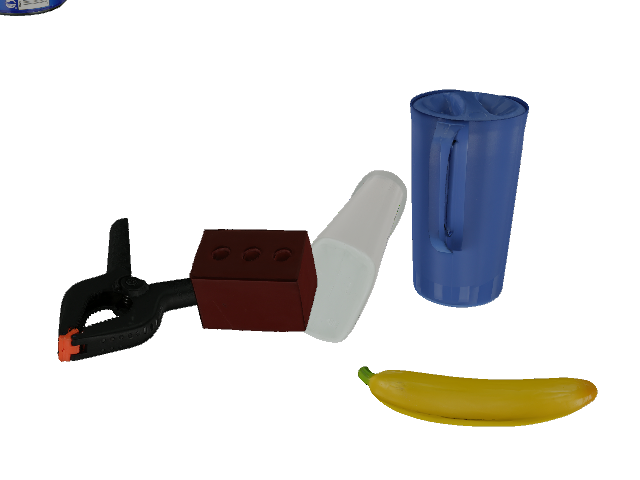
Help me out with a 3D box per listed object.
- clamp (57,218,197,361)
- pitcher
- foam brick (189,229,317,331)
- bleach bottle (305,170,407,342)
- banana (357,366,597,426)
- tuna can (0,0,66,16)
[{"bbox_3d":[-0.187,0.048,1.022,0.165,0.036,0.209,26,36,24],"label":"clamp"},{"bbox_3d":[0.162,-0.045,1.240,0.149,0.243,0.145,-9,24,-21],"label":"pitcher"},{"bbox_3d":[-0.046,0.028,0.751,0.078,0.051,0.053,0,40,10],"label":"foam brick"},{"bbox_3d":[0.037,-0.002,1.037,0.068,0.103,0.250,27,26,3],"label":"bleach bottle"},{"bbox_3d":[0.125,0.123,0.862,0.198,0.037,0.069,5,26,8],"label":"banana"},{"bbox_3d":[-0.244,-0.211,0.853,0.086,0.034,0.086,5,35,-4],"label":"tuna can"}]
